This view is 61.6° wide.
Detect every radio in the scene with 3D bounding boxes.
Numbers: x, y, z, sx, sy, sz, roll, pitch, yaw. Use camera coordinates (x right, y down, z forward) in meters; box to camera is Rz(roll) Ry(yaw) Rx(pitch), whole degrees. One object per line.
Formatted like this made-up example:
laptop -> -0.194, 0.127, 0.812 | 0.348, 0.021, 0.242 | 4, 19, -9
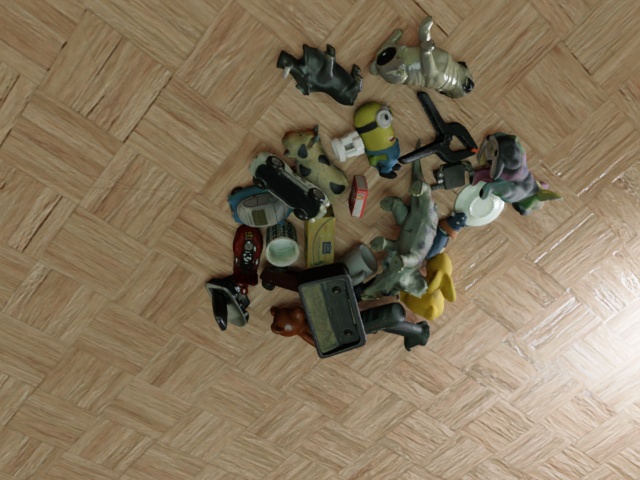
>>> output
radio -> 0.031, 0.174, 1.333 | 0.131, 0.073, 0.229 | -15, 117, 2

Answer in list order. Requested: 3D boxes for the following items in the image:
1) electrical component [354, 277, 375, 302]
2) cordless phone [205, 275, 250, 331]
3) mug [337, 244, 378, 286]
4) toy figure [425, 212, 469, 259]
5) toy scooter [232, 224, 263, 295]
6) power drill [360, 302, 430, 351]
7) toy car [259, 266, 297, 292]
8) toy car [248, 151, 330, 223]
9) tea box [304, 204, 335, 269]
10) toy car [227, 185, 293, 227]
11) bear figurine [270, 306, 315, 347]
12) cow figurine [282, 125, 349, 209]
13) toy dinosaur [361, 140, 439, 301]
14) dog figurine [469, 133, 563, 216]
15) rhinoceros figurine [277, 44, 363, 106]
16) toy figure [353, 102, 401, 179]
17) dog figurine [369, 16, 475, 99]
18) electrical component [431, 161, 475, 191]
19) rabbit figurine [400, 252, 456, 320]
electrical component -> 0.097, 0.128, 1.435 | 0.119, 0.075, 0.047 | -34, 119, 18
cordless phone -> -0.233, 0.187, 1.370 | 0.089, 0.184, 0.146 | -21, 121, 1
mug -> 0.086, 0.080, 1.391 | 0.107, 0.110, 0.080 | -32, 127, 27
toy figure -> 0.314, -0.017, 1.383 | 0.154, 0.058, 0.064 | -44, 122, 13
toy scooter -> -0.182, 0.058, 1.327 | 0.075, 0.135, 0.183 | 5, 119, -8
power drill -> 0.185, 0.244, 1.496 | 0.207, 0.086, 0.232 | 27, 143, -22
toy car -> -0.061, 0.107, 1.418 | 0.202, 0.053, 0.089 | 19, 127, -21
toy car -> -0.069, -0.117, 1.204 | 0.201, 0.056, 0.073 | 37, 117, -9
tea box -> -0.003, -0.004, 1.332 | 0.068, 0.098, 0.169 | -1, 119, -6
toy car -> -0.137, -0.079, 1.270 | 0.162, 0.103, 0.109 | -10, 120, -3
bear figurine -> -0.031, 0.221, 1.456 | 0.196, 0.120, 0.132 | 31, 109, -17
cow figurine -> -0.011, -0.175, 1.237 | 0.127, 0.085, 0.194 | -38, 115, 23
toy dinosaur -> 0.227, -0.021, 1.314 | 0.192, 0.131, 0.404 | 24, 88, -54
dog figurine -> 0.485, -0.152, 1.295 | 0.219, 0.109, 0.191 | 7, 117, -16
rhinoceros figurine -> 0.002, -0.353, 1.143 | 0.190, 0.073, 0.112 | 22, 127, -20
toy figure -> 0.133, -0.225, 1.224 | 0.089, 0.082, 0.179 | -12, 125, 9
dog figurine -> 0.222, -0.353, 1.157 | 0.172, 0.121, 0.190 | -8, 148, 37
electrical component -> 0.322, -0.158, 1.305 | 0.102, 0.045, 0.078 | -9, 120, -1
rabbit figurine -> 0.294, 0.114, 1.420 | 0.122, 0.162, 0.173 | 21, 99, -4
